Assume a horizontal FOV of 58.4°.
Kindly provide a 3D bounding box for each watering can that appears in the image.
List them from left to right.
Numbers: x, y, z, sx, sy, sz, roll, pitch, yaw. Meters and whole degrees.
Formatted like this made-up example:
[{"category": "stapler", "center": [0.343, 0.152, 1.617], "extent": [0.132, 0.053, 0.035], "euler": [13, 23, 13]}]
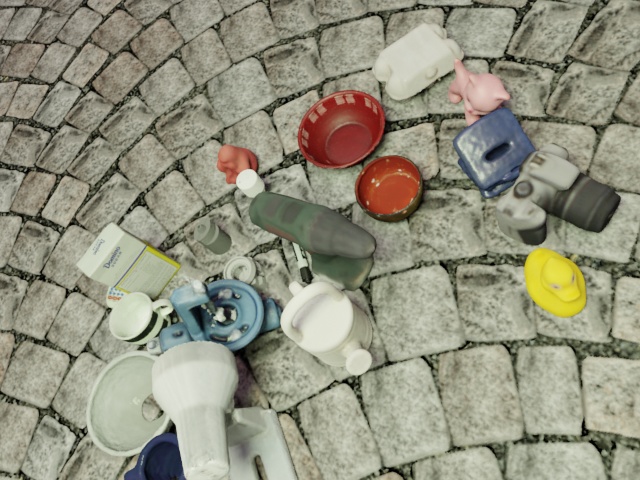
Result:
[{"category": "watering can", "center": [0.011, 0.119, 0.825], "extent": [0.172, 0.194, 0.101], "euler": [21, 77, 27]}]

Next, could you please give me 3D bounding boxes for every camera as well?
[{"category": "camera", "center": [0.347, -0.058, 0.829], "extent": [0.136, 0.101, 0.143], "euler": [34, 83, 29]}]

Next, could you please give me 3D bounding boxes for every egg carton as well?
[{"category": "egg carton", "center": [0.174, -0.316, 1.023], "extent": [0.150, 0.070, 0.107], "euler": [-34, 60, 4]}]

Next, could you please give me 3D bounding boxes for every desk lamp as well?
[{"category": "desk lamp", "center": [-0.136, 0.262, 0.806], "extent": [0.118, 0.214, 0.203], "euler": [-29, 61, 7]}]

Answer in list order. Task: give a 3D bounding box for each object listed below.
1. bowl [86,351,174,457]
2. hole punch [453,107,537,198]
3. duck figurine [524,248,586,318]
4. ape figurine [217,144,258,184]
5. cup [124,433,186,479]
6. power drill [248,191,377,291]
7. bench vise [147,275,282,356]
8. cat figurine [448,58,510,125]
[{"category": "bowl", "center": [-0.292, 0.270, 0.941], "extent": [0.167, 0.075, 0.167], "euler": [-8, 66, 17]}, {"category": "hole punch", "center": [0.276, -0.136, 0.895], "extent": [0.108, 0.091, 0.101], "euler": [-33, 61, 5]}, {"category": "duck figurine", "center": [0.328, 0.051, 0.798], "extent": [0.077, 0.086, 0.104], "euler": [-28, 61, 7]}, {"category": "ape figurine", "center": [-0.159, -0.145, 1.061], "extent": [0.076, 0.092, 0.077], "euler": [-45, 60, -2]}, {"category": "cup", "center": [-0.226, 0.349, 0.871], "extent": [0.117, 0.095, 0.091], "euler": [-22, 62, 11]}, {"category": "power drill", "center": [0.008, 0.003, 0.867], "extent": [0.228, 0.209, 0.076], "euler": [23, 77, 27]}, {"category": "bench vise", "center": [-0.181, 0.133, 0.875], "extent": [0.207, 0.220, 0.121], "euler": [-39, 60, 1]}, {"category": "cat figurine", "center": [0.255, -0.246, 0.935], "extent": [0.067, 0.118, 0.127], "euler": [-31, 61, 6]}]
